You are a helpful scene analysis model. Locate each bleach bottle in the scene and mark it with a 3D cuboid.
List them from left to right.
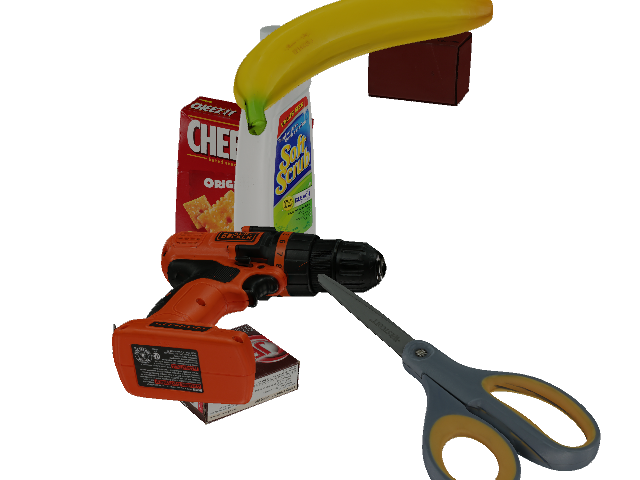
[{"bbox_3d":[-0.052,-0.103,1.150,0.068,0.251,0.102,20,32,36],"label":"bleach bottle"}]

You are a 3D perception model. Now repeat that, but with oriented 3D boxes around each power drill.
[{"bbox_3d":[-0.056,0.049,0.795,0.185,0.057,0.187,1,25,17],"label":"power drill"}]

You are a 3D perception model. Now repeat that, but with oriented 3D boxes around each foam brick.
[{"bbox_3d":[0.083,-0.147,0.891,0.078,0.051,0.053,9,26,18],"label":"foam brick"}]

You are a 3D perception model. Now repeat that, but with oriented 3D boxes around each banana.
[{"bbox_3d":[0.017,-0.121,0.665,0.197,0.070,0.037,-31,-28,-25],"label":"banana"}]

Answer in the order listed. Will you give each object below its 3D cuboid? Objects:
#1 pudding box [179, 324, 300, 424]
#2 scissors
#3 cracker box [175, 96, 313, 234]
[{"bbox_3d":[-0.090,0.129,1.043,0.113,0.039,0.090,-18,31,-35],"label":"pudding box"},{"bbox_3d":[0.049,0.078,0.570,0.202,0.016,0.096,23,45,33],"label":"scissors"},{"bbox_3d":[-0.104,-0.066,1.407,0.164,0.214,0.072,13,26,14],"label":"cracker box"}]
